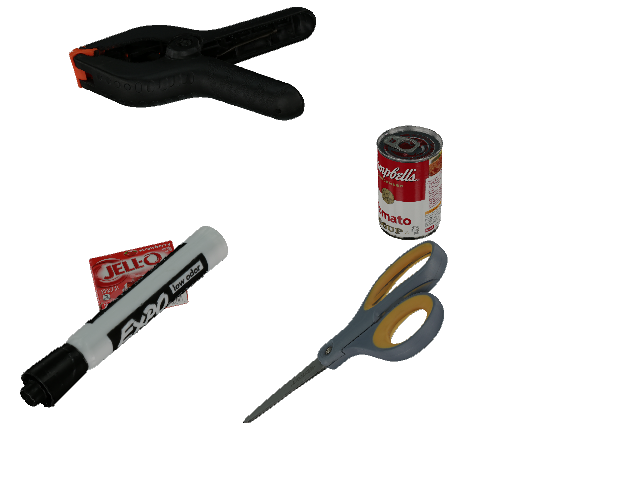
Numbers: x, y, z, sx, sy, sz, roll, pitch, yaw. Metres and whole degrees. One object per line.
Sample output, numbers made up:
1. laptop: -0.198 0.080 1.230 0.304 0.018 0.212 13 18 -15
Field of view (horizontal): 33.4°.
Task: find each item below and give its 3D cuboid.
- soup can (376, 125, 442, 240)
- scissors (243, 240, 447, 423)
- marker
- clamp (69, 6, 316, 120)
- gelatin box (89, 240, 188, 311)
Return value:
1. soup can: 0.093 -0.060 1.122 0.068 0.102 0.068 -2 37 1
2. scissors: 0.018 0.083 0.730 0.016 0.202 0.096 36 15 -25
3. marker: -0.086 0.033 0.477 0.020 0.020 0.120 0 32 44
4. clamp: -0.082 -0.127 0.737 0.171 0.039 0.120 7 36 11
5. gelatin box: -0.186 0.040 1.090 0.089 0.030 0.073 -12 41 -12
